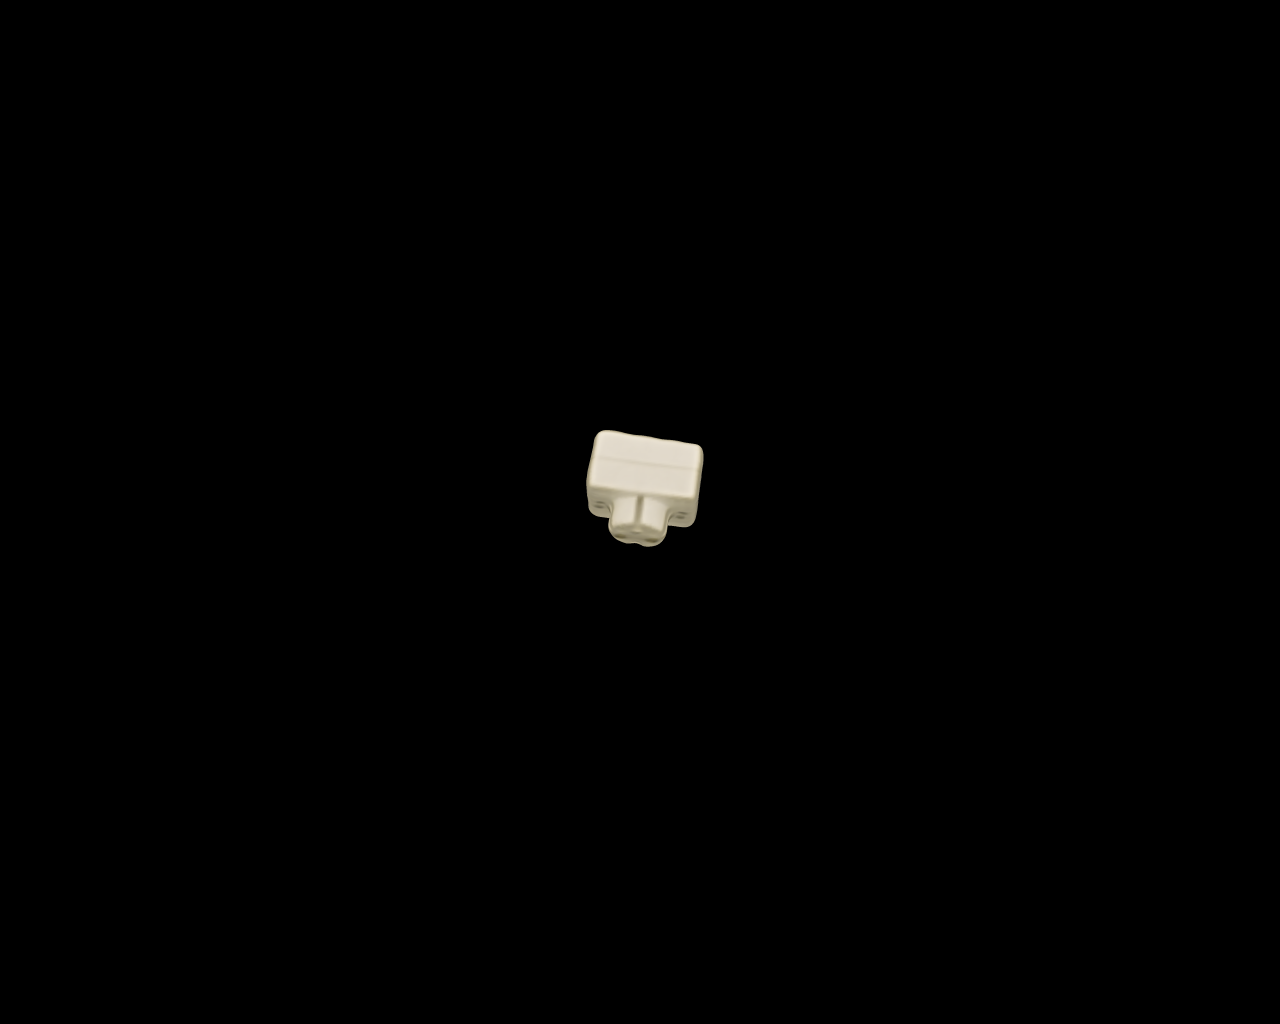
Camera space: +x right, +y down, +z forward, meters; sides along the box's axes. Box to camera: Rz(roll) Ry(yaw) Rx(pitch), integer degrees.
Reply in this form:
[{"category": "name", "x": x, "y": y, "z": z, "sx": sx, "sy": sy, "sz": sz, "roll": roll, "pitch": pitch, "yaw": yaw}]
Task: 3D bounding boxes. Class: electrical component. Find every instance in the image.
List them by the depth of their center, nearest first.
[{"category": "electrical component", "x": 0.001, "y": -0.003, "z": 0.650, "sx": 0.066, "sy": 0.077, "sz": 0.047, "roll": 8, "pitch": -23, "yaw": 3}]
